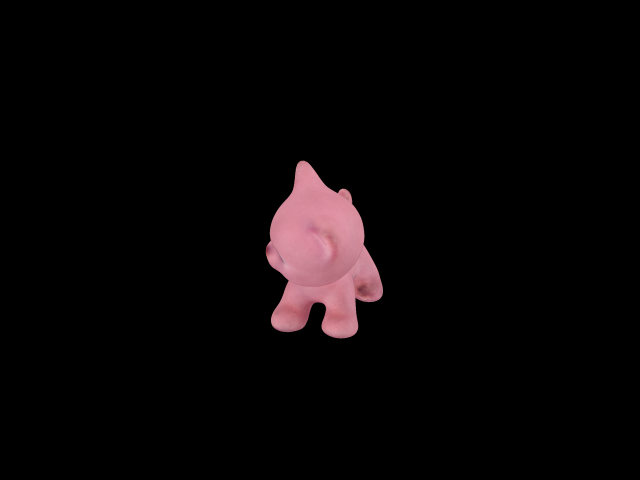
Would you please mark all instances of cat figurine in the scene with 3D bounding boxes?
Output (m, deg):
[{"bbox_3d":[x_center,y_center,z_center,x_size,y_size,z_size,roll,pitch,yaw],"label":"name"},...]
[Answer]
[{"bbox_3d":[0.004,0.001,0.400,0.067,0.118,0.128,6,19,17],"label":"cat figurine"}]
